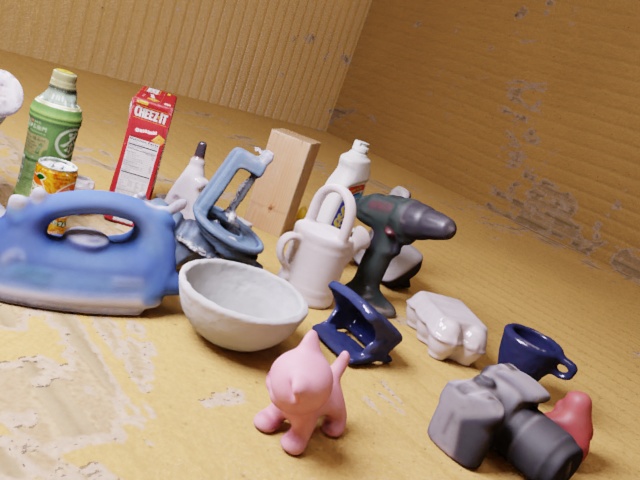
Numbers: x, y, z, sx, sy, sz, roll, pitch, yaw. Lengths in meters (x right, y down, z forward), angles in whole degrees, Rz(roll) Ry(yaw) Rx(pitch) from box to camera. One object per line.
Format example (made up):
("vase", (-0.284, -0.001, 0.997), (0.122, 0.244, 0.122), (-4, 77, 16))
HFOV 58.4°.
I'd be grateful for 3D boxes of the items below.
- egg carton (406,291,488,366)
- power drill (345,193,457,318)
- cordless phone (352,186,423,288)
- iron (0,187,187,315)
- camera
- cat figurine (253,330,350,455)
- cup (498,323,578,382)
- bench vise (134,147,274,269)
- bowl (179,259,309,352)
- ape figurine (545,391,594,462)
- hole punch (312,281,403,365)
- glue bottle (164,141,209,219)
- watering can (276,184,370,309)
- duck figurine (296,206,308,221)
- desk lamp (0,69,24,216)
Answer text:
("egg carton", (0.206, 0.142, 0.940), (0.107, 0.069, 0.150), (15, 17, -19))
("power drill", (0.121, 0.021, 0.980), (0.076, 0.208, 0.228), (9, 19, -35))
("cordless phone", (0.153, -0.008, 1.157), (0.094, 0.185, 0.147), (6, 21, -41))
("iron", (-0.282, 0.000, 0.675), (0.259, 0.141, 0.118), (8, 20, -37))
("camera", (0.224, 0.215, 0.662), (0.144, 0.101, 0.136), (7, 21, -40))
("cat figurine", (-0.010, 0.145, 0.573), (0.067, 0.118, 0.128), (30, 18, 30))
("cup", (0.315, 0.193, 0.858), (0.117, 0.095, 0.092), (32, 20, 36))
("bench vise", (-0.159, -0.040, 0.813), (0.208, 0.220, 0.121), (12, 18, -28))
("bowl", (-0.103, 0.091, 0.717), (0.167, 0.075, 0.167), (19, 16, -5))
("ape figurine", (0.318, 0.234, 0.732), (0.078, 0.092, 0.076), (20, 16, 0))
("hole punch", (0.058, 0.113, 0.811), (0.101, 0.091, 0.108), (6, 21, -41))
("glue bottle", (-0.220, -0.084, 0.970), (0.078, 0.173, 0.037), (26, 17, 19))
("watering can", (0.007, 0.002, 0.927), (0.100, 0.194, 0.173), (27, 17, 22))
("duck figurine", (0.001, -0.061, 1.328), (0.104, 0.086, 0.078), (25, 16, 14))
("desk lamp", (-0.468, -0.139, 0.772), (0.202, 0.213, 0.118), (32, 20, 36))
